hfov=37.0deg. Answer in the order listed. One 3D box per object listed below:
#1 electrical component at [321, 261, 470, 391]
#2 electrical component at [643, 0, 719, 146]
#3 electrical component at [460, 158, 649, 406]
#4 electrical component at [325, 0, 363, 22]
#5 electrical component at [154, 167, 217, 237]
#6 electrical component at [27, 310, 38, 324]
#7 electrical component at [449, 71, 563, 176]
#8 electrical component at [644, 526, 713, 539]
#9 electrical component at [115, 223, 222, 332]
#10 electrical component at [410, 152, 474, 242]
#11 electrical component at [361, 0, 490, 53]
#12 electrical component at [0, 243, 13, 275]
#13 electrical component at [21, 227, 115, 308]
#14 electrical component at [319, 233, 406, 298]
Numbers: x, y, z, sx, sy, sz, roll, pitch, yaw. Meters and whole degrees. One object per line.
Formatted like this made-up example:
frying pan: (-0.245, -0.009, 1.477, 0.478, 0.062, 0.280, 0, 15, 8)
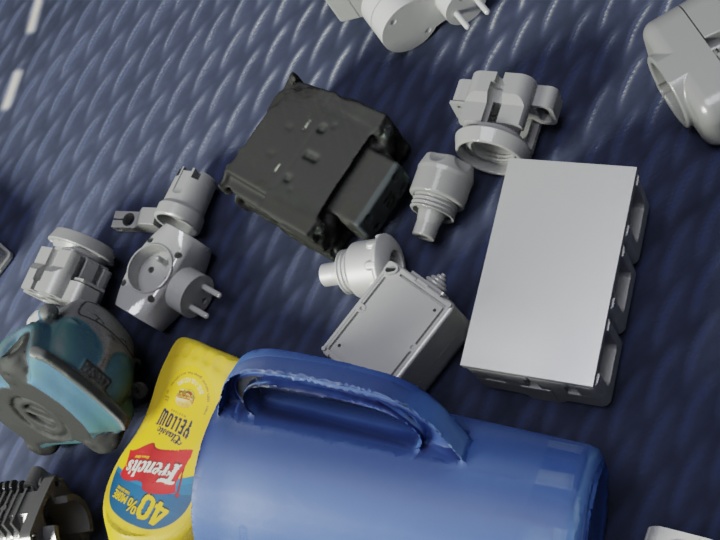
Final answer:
electrical component: (0.033, 0.044, 0.754, 0.062, 0.061, 0.096, 36, 87, 31)
electrical component: (0.239, -0.137, 0.741, 0.059, 0.054, 0.095, -30, 61, 10)
electrical component: (0.134, 0.008, 0.723, 0.089, 0.062, 0.150, 7, 73, 26)
electrical component: (-0.025, -0.256, 0.909, 0.076, 0.047, 0.083, -8, 66, 21)
electrical component: (-0.142, -0.057, 0.885, 0.040, 0.040, 0.046, 11, 68, 27)
electrical component: (-0.268, 0.066, 0.893, 0.035, 0.035, 0.061, 19, 80, 29)
electrical component: (0.102, -0.106, 0.787, 0.078, 0.058, 0.057, 10, 71, 27)
electrical component: (0.194, 0.184, 0.616, 0.080, 0.080, 0.051, 14, 71, 28)
electrical component: (-0.143, 0.013, 0.854, 0.079, 0.044, 0.077, 27, 82, 30)
electrical component: (0.057, -0.052, 0.793, 0.043, 0.043, 0.062, 14, 78, 28)
electrical component: (0.075, -0.219, 0.847, 0.138, 0.052, 0.073, -36, 60, 7)
electrical component: (-0.375, -0.007, 0.961, 0.100, 0.048, 0.099, 34, 85, 31)
electrical component: (-0.239, 0.001, 0.892, 0.078, 0.058, 0.057, 8, 70, 43)
electrical component: (0.000, 0.000, 0.797, 0.062, 0.048, 0.048, -8, 66, 28)
